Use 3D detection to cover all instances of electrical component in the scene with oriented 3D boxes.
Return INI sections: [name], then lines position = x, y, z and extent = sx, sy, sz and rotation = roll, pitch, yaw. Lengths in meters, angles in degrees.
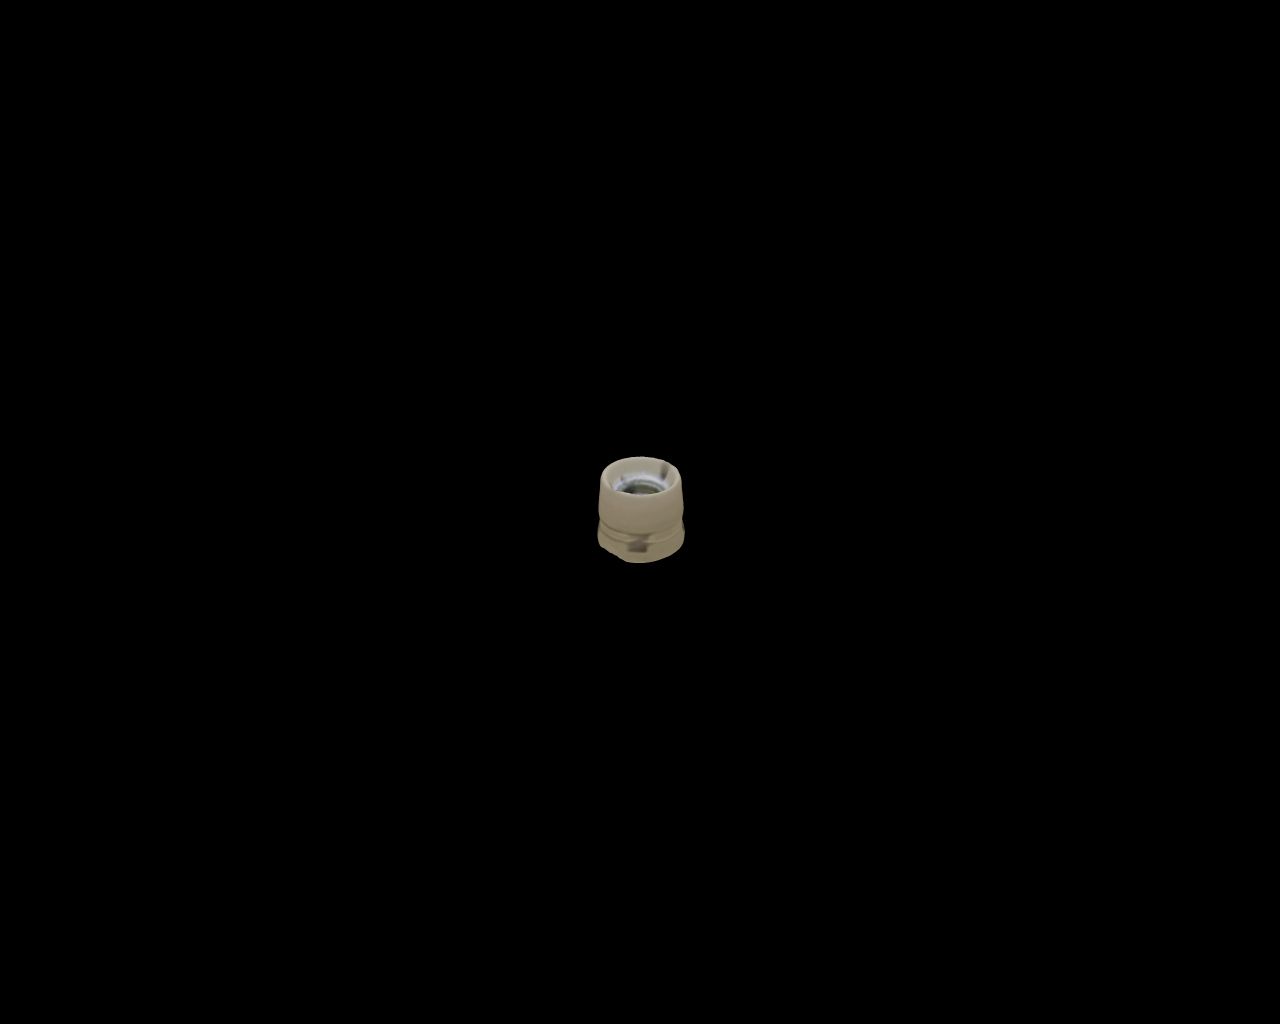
[electrical component]
position = 0.001, -0.003, 0.650
extent = 0.055, 0.047, 0.055
rotation = 0, 33, 0
